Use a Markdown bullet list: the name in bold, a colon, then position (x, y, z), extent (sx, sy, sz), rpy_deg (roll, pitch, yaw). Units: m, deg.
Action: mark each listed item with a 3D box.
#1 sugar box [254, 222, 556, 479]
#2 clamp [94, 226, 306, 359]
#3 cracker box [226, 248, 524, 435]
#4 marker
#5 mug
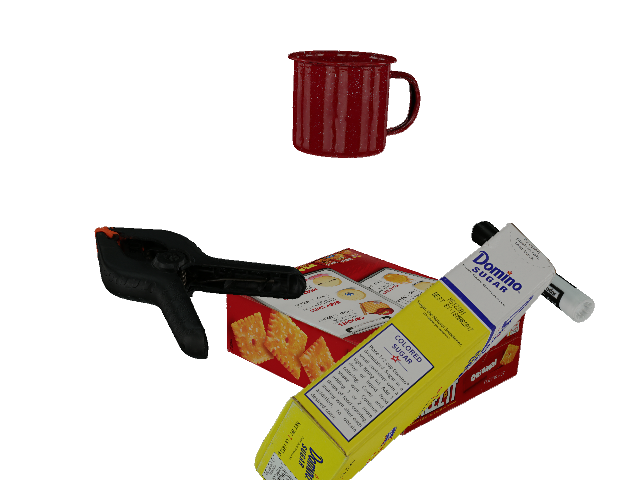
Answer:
- **sugar box**: position (0.047, 0.069, 0.572), extent (0.176, 0.048, 0.093), rpy_deg (-33, -18, -32)
- **clamp**: position (-0.098, 0.026, 0.802), extent (0.120, 0.039, 0.172), rpy_deg (-18, 37, -41)
- **cracker box**: position (0.046, 0.083, 0.949), extent (0.214, 0.072, 0.163), rpy_deg (20, 27, 41)
- **marker**: position (0.147, 0.019, 0.758), extent (0.020, 0.020, 0.121), rpy_deg (0, 28, -33)
- **mug**: position (0.029, -0.118, 0.921), extent (0.117, 0.081, 0.093), rpy_deg (-2, 16, -13)
